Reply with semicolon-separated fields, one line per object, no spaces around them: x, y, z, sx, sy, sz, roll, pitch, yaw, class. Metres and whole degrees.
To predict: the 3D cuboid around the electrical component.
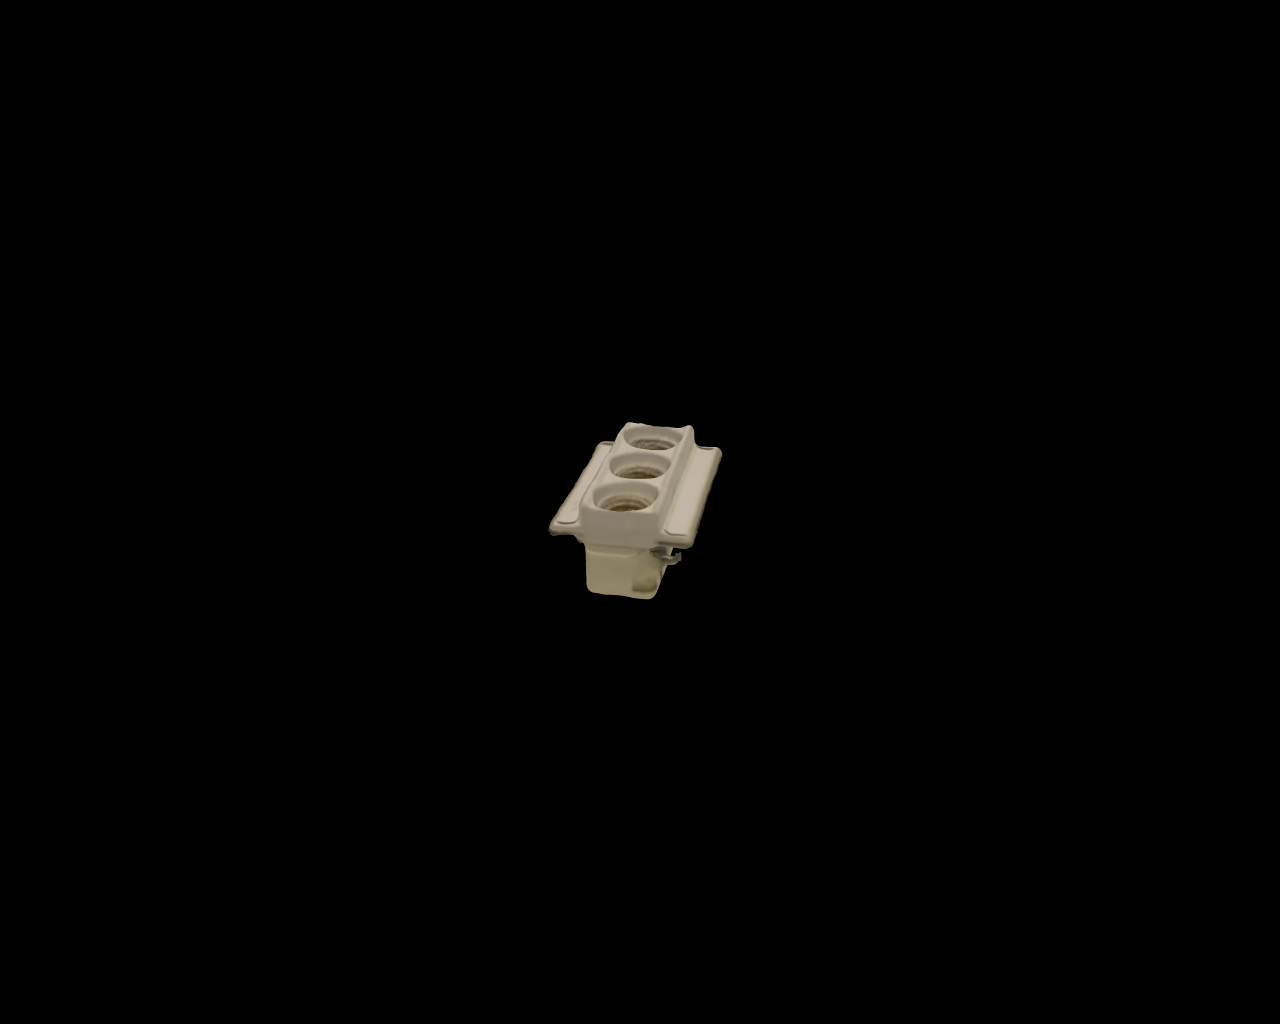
0.001;-0.003;0.650;0.079;0.063;0.121;5;29;10;electrical component
